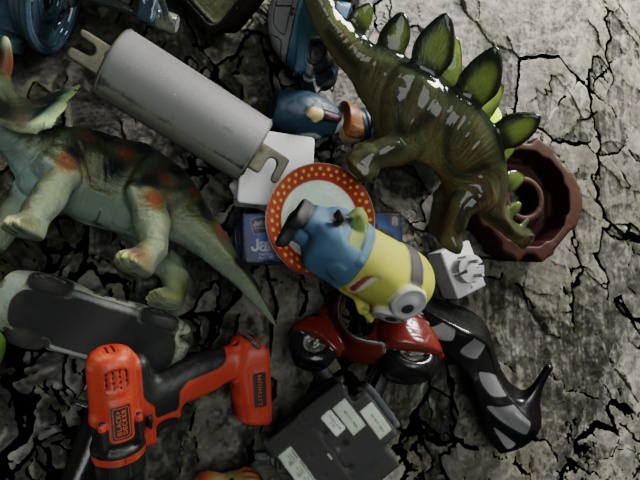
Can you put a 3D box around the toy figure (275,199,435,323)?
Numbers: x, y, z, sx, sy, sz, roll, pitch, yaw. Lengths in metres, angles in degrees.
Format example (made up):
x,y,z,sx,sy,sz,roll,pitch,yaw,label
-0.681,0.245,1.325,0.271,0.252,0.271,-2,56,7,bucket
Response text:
x,y,z,sx,sy,sz,roll,pitch,yaw,label
0.045,0.018,0.570,0.180,0.082,0.089,34,67,-13,toy figure

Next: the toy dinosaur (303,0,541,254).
x,y,z,sx,sy,sz,roll,pitch,yaw,label
0.115,-0.140,0.615,0.471,0.105,0.198,38,98,-22,toy dinosaur

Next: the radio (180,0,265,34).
x,y,z,sx,sy,sz,roll,pitch,yaw,label
-0.145,-0.362,0.607,0.131,0.073,0.229,-39,100,20,radio

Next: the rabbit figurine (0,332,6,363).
x,y,z,sx,sy,sz,roll,pitch,yaw,label
-0.370,0.147,0.469,0.121,0.159,0.170,23,59,-13,rabbit figurine

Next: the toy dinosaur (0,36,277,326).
x,y,z,sx,sy,sz,roll,pitch,yaw,label
-0.212,-0.051,0.564,0.404,0.131,0.192,26,61,-26,toy dinosaur

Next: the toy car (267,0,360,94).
x,y,z,sx,sy,sz,roll,pitch,yaw,label
-0.013,-0.268,0.665,0.103,0.109,0.161,19,90,6,toy car

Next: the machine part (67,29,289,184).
x,y,z,sx,sy,sz,roll,pitch,yaw,label
-0.139,-0.138,0.558,0.243,0.079,0.079,30,76,-14,machine part

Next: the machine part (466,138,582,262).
x,y,z,sx,sy,sz,roll,pitch,yaw,label
0.277,-0.055,0.756,0.179,0.056,0.179,2,84,-17,machine part

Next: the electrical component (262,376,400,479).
x,y,z,sx,sy,sz,roll,pitch,yaw,label
0.020,0.221,0.592,0.134,0.058,0.115,-35,90,-9,electrical component

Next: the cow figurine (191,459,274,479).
x,y,z,sx,sy,sz,roll,pitch,yaw,label
-0.081,0.333,0.582,0.127,0.085,0.194,-35,99,-21,cow figurine

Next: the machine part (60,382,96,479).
x,y,z,sx,sy,sz,roll,pitch,yaw,label
-0.234,0.209,0.569,0.084,0.039,0.139,22,76,-24,machine part

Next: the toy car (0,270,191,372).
x,y,z,sx,sy,sz,roll,pitch,yaw,label
-0.238,0.091,0.569,0.201,0.056,0.073,22,84,-18,toy car

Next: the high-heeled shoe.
x,y,z,sx,sy,sz,roll,pitch,yaw,label
0.187,0.177,0.711,0.249,0.086,0.145,28,108,4,high-heeled shoe

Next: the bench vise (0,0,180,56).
x,y,z,sx,sy,sz,roll,pitch,yaw,label
-0.258,-0.283,0.550,0.241,0.129,0.223,17,95,-5,bench vise

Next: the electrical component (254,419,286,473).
x,y,z,sx,sy,sz,roll,pitch,yaw,label
-0.031,0.237,0.628,0.094,0.021,0.063,-3,83,3,electrical component

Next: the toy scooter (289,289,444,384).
x,y,z,sx,sy,sz,roll,pitch,yaw,label
0.057,0.095,0.644,0.184,0.075,0.135,9,56,-5,toy scooter

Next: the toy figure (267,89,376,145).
x,y,z,sx,sy,sz,roll,pitch,yaw,label
0.013,-0.152,0.674,0.154,0.057,0.064,7,39,-20,toy figure

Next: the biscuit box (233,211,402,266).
x,y,z,sx,sy,sz,roll,pitch,yaw,label
-0.001,-0.002,0.653,0.203,0.063,0.059,-2,87,-19,biscuit box
